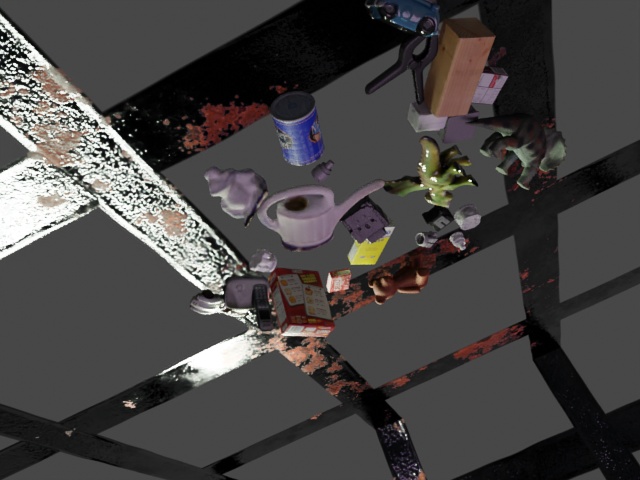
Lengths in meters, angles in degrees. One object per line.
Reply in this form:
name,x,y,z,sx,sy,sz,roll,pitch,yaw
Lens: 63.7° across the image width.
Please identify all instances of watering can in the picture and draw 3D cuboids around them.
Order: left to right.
watering can,0.004,-0.071,1.419,0.348,0.106,0.219,-8,140,-5

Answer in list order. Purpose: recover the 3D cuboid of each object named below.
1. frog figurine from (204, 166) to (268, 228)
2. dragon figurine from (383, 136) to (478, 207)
frog figurine,-0.215,-0.128,1.290,0.159,0.125,0.134,33,134,-4
dragon figurine,0.285,-0.172,1.421,0.240,0.124,0.407,-24,152,32
